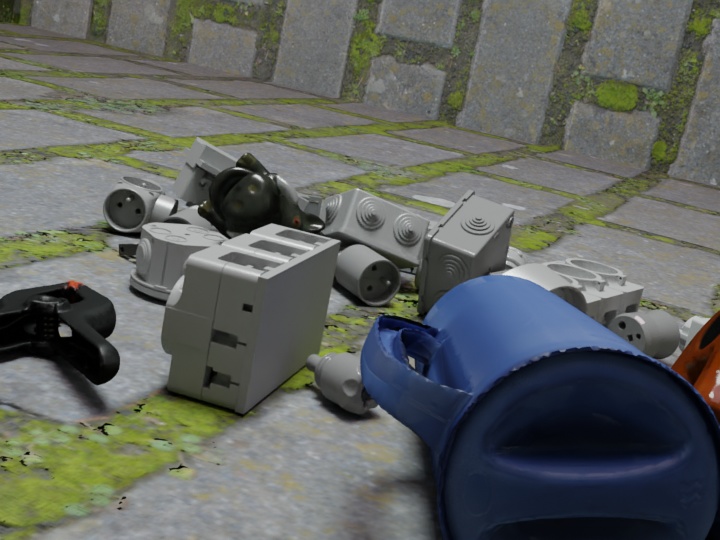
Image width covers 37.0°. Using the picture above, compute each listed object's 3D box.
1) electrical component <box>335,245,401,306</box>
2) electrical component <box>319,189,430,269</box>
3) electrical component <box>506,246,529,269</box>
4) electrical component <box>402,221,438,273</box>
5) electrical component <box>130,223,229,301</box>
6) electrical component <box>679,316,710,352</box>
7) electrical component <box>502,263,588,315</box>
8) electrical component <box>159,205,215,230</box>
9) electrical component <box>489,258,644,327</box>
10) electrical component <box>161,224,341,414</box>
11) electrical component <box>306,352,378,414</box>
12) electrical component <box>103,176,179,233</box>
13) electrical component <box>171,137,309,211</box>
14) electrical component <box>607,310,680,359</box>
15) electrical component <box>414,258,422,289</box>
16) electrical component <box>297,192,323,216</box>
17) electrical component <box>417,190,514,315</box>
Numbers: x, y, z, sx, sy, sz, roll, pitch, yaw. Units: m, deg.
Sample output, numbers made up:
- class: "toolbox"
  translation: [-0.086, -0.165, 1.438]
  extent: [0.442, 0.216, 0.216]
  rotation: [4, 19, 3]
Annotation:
- class: "electrical component"
  translation: [0.000, 0.000, 0.989]
  extent: [0.043, 0.043, 0.081]
  rotation: [4, 15, -28]
- class: "electrical component"
  translation: [0.010, -0.038, 1.045]
  extent: [0.100, 0.048, 0.100]
  rotation: [23, -12, -20]
- class: "electrical component"
  translation: [0.146, 0.006, 1.085]
  extent: [0.048, 0.048, 0.062]
  rotation: [13, 20, 7]
- class: "electrical component"
  translation: [0.037, -0.032, 1.133]
  extent: [0.089, 0.050, 0.055]
  rotation: [12, 13, 7]
- class: "electrical component"
  translation: [-0.145, -0.005, 0.878]
  extent: [0.080, 0.051, 0.080]
  rotation: [11, 14, -3]
- class: "electrical component"
  translation: [0.314, 0.065, 0.969]
  extent: [0.066, 0.047, 0.077]
  rotation: [1, 17, -35]
- class: "electrical component"
  translation: [0.121, 0.043, 0.807]
  extent: [0.099, 0.099, 0.064]
  rotation: [-1, 24, -42]
- class: "electrical component"
  translation: [-0.159, -0.035, 1.003]
  extent: [0.043, 0.043, 0.081]
  rotation: [13, 13, 6]
- class: "electrical component"
  translation: [0.185, 0.030, 0.974]
  extent: [0.089, 0.061, 0.150]
  rotation: [20, 16, 32]
- class: "electrical component"
  translation: [-0.072, 0.026, 0.726]
  extent: [0.062, 0.089, 0.150]
  rotation: [14, 14, 13]
- class: "electrical component"
  translation: [-0.013, 0.070, 0.711]
  extent: [0.035, 0.035, 0.061]
  rotation: [-1, 16, -41]
- class: "electrical component"
  translation: [-0.205, -0.059, 1.064]
  extent: [0.079, 0.044, 0.077]
  rotation: [19, 12, 0]
- class: "electrical component"
  translation: [-0.123, -0.075, 1.087]
  extent: [0.121, 0.063, 0.079]
  rotation: [28, 5, -26]
- class: "electrical component"
  translation: [0.249, 0.059, 0.948]
  extent: [0.055, 0.045, 0.045]
  rotation: [-3, 19, -44]
- class: "electrical component"
  translation: [0.091, 0.008, 1.037]
  extent: [0.065, 0.044, 0.044]
  rotation: [21, 16, 19]
- class: "electrical component"
  translation: [-0.087, -0.069, 1.205]
  extent: [0.081, 0.042, 0.064]
  rotation: [8, 12, -16]
- class: "electrical component"
  translation: [0.095, -0.009, 0.956]
  extent: [0.048, 0.099, 0.099]
  rotation: [22, 43, 22]
